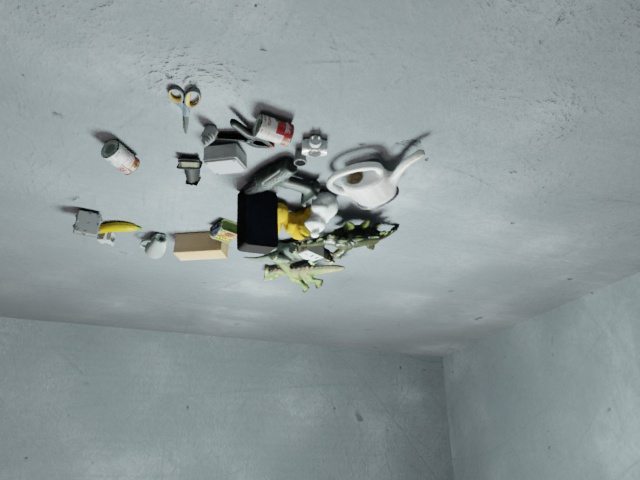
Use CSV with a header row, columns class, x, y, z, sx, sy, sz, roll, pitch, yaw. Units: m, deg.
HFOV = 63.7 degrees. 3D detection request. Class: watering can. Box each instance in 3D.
class,x,y,z,sx,sy,sz,roll,pitch,yaw
watering can,0.197,-0.194,1.676,0.346,0.106,0.221,-11,152,24

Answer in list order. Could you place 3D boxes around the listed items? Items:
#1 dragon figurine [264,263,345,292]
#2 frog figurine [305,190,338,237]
class,x,y,z,sx,sy,sz,roll,pitch,yaw
dragon figurine,-0.105,0.129,2.363,0.240,0.125,0.405,32,140,-34
frog figurine,0.006,-0.092,1.827,0.123,0.163,0.134,-1,153,1
